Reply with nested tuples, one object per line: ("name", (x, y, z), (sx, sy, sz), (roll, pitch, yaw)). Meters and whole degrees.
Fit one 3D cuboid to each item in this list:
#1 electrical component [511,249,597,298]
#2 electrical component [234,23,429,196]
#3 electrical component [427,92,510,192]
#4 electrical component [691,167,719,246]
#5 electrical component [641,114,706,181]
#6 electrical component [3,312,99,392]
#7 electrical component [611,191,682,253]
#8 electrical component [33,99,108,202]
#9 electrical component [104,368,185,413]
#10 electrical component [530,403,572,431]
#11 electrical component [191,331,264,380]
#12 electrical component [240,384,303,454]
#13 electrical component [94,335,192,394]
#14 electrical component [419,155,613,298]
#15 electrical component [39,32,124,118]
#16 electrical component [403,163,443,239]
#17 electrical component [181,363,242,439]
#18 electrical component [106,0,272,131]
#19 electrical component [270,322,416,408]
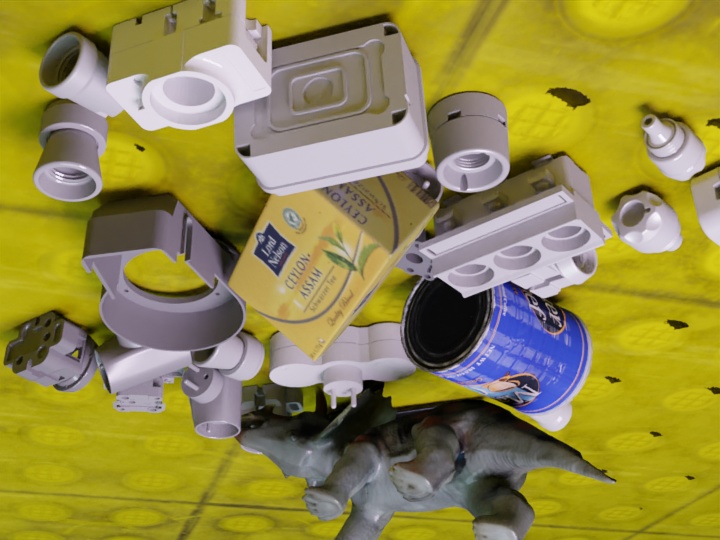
("electrical component", (0.159, -0.007, 0.879), (0.066, 0.048, 0.055), (25, 147, -37))
("electrical component", (-0.018, -0.098, 0.675), (0.113, 0.078, 0.057), (-11, 155, 14))
("electrical component", (0.075, -0.086, 0.736), (0.055, 0.047, 0.055), (-2, 150, -1))
("electrical component", (0.303, -0.045, 0.815), (0.059, 0.053, 0.095), (-27, 141, 36))
("electrical component", (0.216, -0.089, 0.753), (0.035, 0.035, 0.061), (-24, 141, 33))
("electrical component", (-0.276, 0.077, 0.981), (0.078, 0.058, 0.057), (-21, 141, 29))
("electrical component", (0.229, -0.033, 0.841), (0.043, 0.043, 0.062), (-27, 143, 36))
("electrical component", (-0.193, -0.080, 0.719), (0.045, 0.055, 0.045), (-2, 150, -1))
("electrical component", (-0.207, 0.101, 1.019), (0.081, 0.063, 0.042), (3, 150, -9))
("electrical component", (0.197, 0.146, 1.148), (0.040, 0.040, 0.046), (-28, 135, 36))
("electrical component", (-0.123, 0.076, 1.000), (0.045, 0.045, 0.055), (-27, 142, 35))
("electrical component", (-0.099, 0.158, 1.129), (0.078, 0.057, 0.058), (-6, 149, 7))
("electrical component", (-0.199, 0.063, 0.966), (0.077, 0.043, 0.079), (-20, 119, -21))
("electrical component", (0.116, -0.033, 0.813), (0.121, 0.063, 0.079), (-23, 144, 31))
("electrical component", (-0.169, -0.120, 0.670), (0.040, 0.040, 0.046), (-21, 150, 29))
("electrical component", (0.030, -0.043, 0.809), (0.043, 0.043, 0.081), (5, 149, -13))
("electrical component", (-0.145, 0.112, 1.028), (0.044, 0.077, 0.079), (-16, 146, 22))
("electrical component", (-0.103, -0.124, 0.651), (0.089, 0.055, 0.050), (-14, 148, 18))
("electrical component", (-0.016, 0.095, 1.012), (0.138, 0.073, 0.052), (-4, 150, 3))
